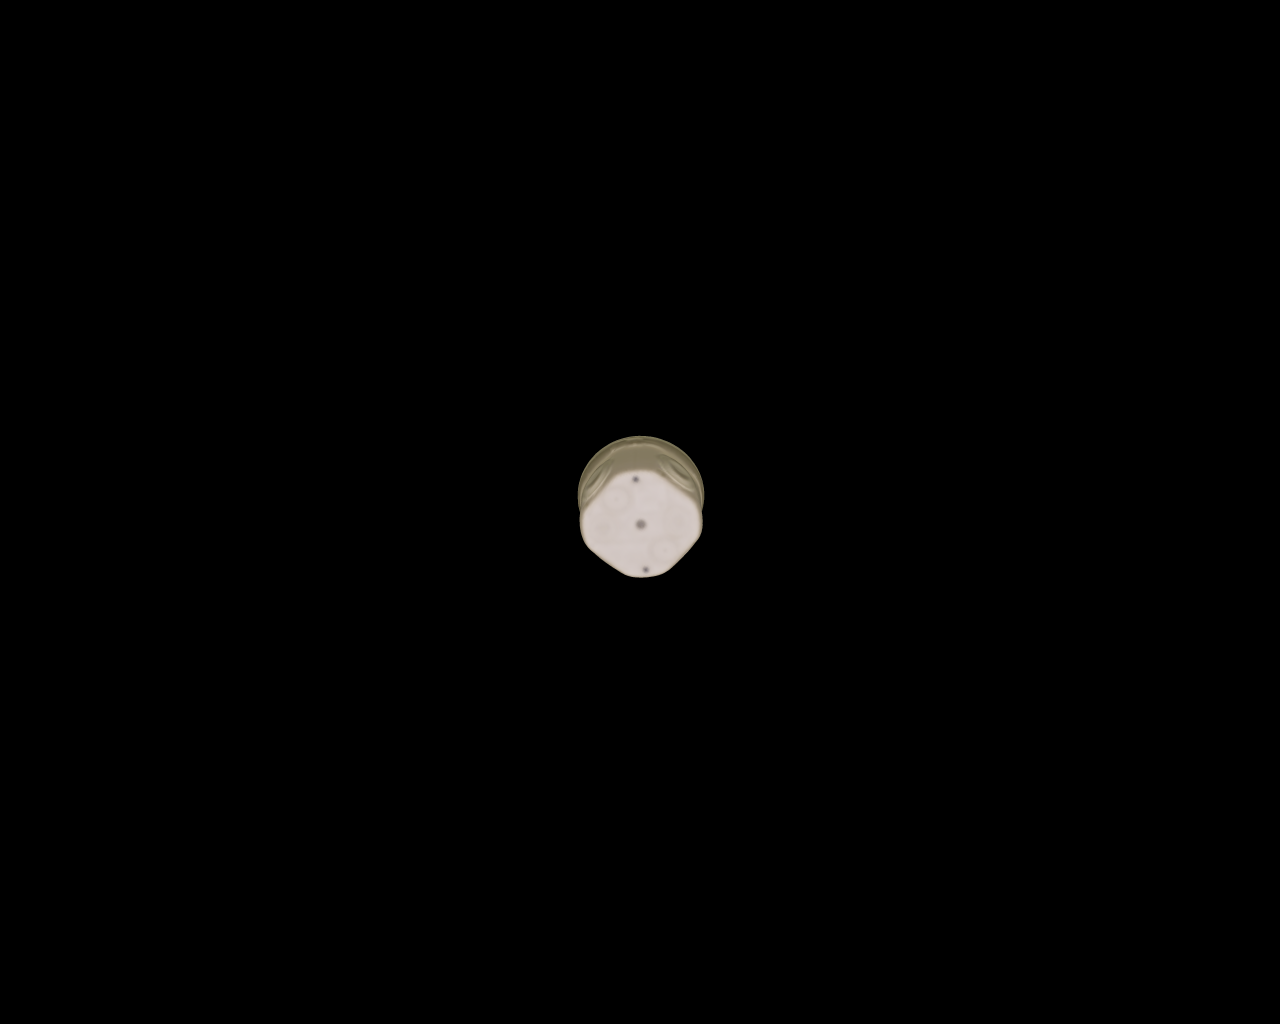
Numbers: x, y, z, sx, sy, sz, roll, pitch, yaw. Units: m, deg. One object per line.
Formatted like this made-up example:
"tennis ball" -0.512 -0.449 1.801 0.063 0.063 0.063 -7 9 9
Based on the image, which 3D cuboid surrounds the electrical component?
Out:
"electrical component" 0.001 -0.003 0.650 0.080 0.080 0.051 0 24 0
